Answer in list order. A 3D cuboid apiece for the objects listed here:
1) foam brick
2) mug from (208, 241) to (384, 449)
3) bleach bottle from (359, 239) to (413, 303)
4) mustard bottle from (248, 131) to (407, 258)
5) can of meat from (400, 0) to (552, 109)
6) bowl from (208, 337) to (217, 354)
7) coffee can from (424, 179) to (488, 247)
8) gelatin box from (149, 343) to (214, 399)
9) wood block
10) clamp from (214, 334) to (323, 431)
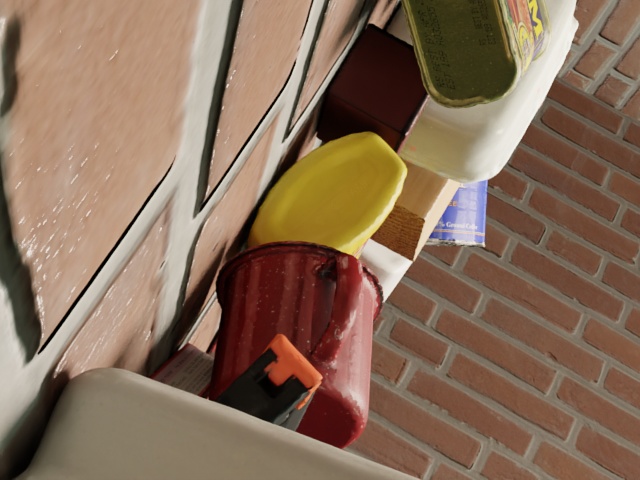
[{"bbox_3d":[0.035,-0.082,0.635,0.053,0.051,0.078,-60,177,-16],"label":"foam brick"},{"bbox_3d":[-0.009,0.054,0.551,0.117,0.093,0.081,-50,-154,44],"label":"mug"},{"bbox_3d":[-0.013,0.067,0.987,0.068,0.102,0.251,-44,172,-49],"label":"bleach bottle"},{"bbox_3d":[-0.004,0.001,0.673,0.096,0.058,0.192,-42,173,-15],"label":"mustard bottle"},{"bbox_3d":[0.081,-0.129,0.569,0.083,0.058,0.102,-50,125,-57],"label":"can of meat"},{"bbox_3d":[-0.038,0.069,0.819,0.162,0.055,0.162,-60,176,-7],"label":"bowl"},{"bbox_3d":[0.105,-0.066,0.986,0.103,0.103,0.140,24,69,-87],"label":"coffee can"},{"bbox_3d":[-0.086,0.102,0.563,0.073,0.030,0.089,-61,177,14],"label":"gelatin box"},{"bbox_3d":[0.086,-0.101,0.804,0.206,0.090,0.091,-57,169,-17],"label":"wood block"},{"bbox_3d":[-0.070,0.126,0.488,0.164,0.036,0.210,-27,157,-52],"label":"clamp"}]
